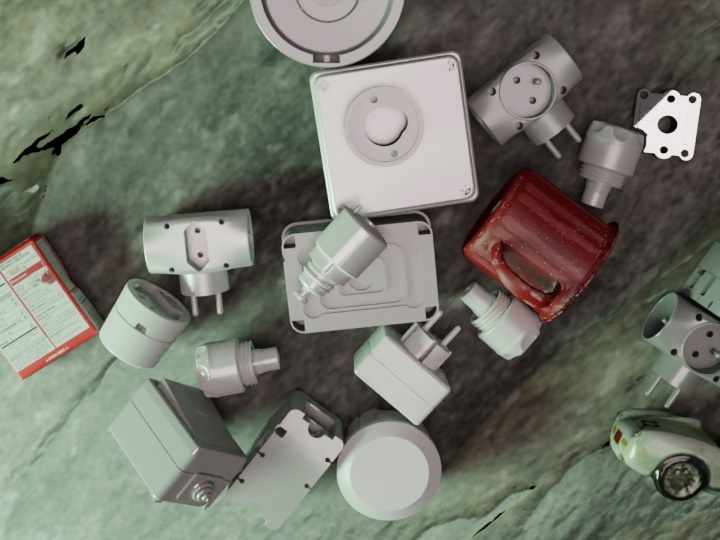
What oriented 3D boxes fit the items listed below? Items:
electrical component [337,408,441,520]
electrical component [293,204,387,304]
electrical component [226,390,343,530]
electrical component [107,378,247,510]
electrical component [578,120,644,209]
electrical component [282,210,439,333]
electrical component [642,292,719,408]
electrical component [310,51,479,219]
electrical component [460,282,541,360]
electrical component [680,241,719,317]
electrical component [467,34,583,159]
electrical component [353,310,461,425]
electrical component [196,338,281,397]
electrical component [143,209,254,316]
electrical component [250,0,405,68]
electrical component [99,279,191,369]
[{"bbox_3d":[0.022,0.150,0.841,0.080,0.051,0.080,0,102,-1],"label":"electrical component"},{"bbox_3d":[-0.016,-0.008,0.754,0.040,0.040,0.078,42,98,-9],"label":"electrical component"},{"bbox_3d":[-0.057,0.145,0.836,0.050,0.055,0.089,37,98,-8],"label":"electrical component"},{"bbox_3d":[-0.131,0.132,0.806,0.061,0.062,0.096,-50,55,8],"label":"electrical component"},{"bbox_3d":[0.183,-0.078,0.803,0.043,0.043,0.062,17,101,-4],"label":"electrical component"},{"bbox_3d":[0.000,0.000,0.807,0.113,0.057,0.078,-6,102,0],"label":"electrical component"},{"bbox_3d":[0.253,0.070,0.834,0.077,0.044,0.079,32,99,-7],"label":"electrical component"},{"bbox_3d":[0.025,-0.098,0.788,0.109,0.056,0.108,-9,101,0],"label":"electrical component"},{"bbox_3d":[0.105,0.035,0.824,0.062,0.043,0.043,41,98,-7],"label":"electrical component"},{"bbox_3d":[0.287,0.014,0.800,0.050,0.089,0.055,33,99,-7],"label":"electrical component"},{"bbox_3d":[0.131,-0.118,0.793,0.077,0.044,0.079,-39,100,6],"label":"electrical component"},{"bbox_3d":[0.044,0.065,0.826,0.066,0.047,0.076,41,98,-8],"label":"electrical component"},{"bbox_3d":[-0.093,0.073,0.827,0.062,0.043,0.043,-10,101,0],"label":"electrical component"},{"bbox_3d":[-0.119,-0.004,0.811,0.077,0.043,0.079,-5,102,0],"label":"electrical component"},{"bbox_3d":[-0.023,-0.199,0.765,0.108,0.060,0.108,0,101,-2],"label":"electrical component"},{"bbox_3d":[-0.164,0.042,0.814,0.055,0.055,0.047,34,103,-7],"label":"electrical component"}]
